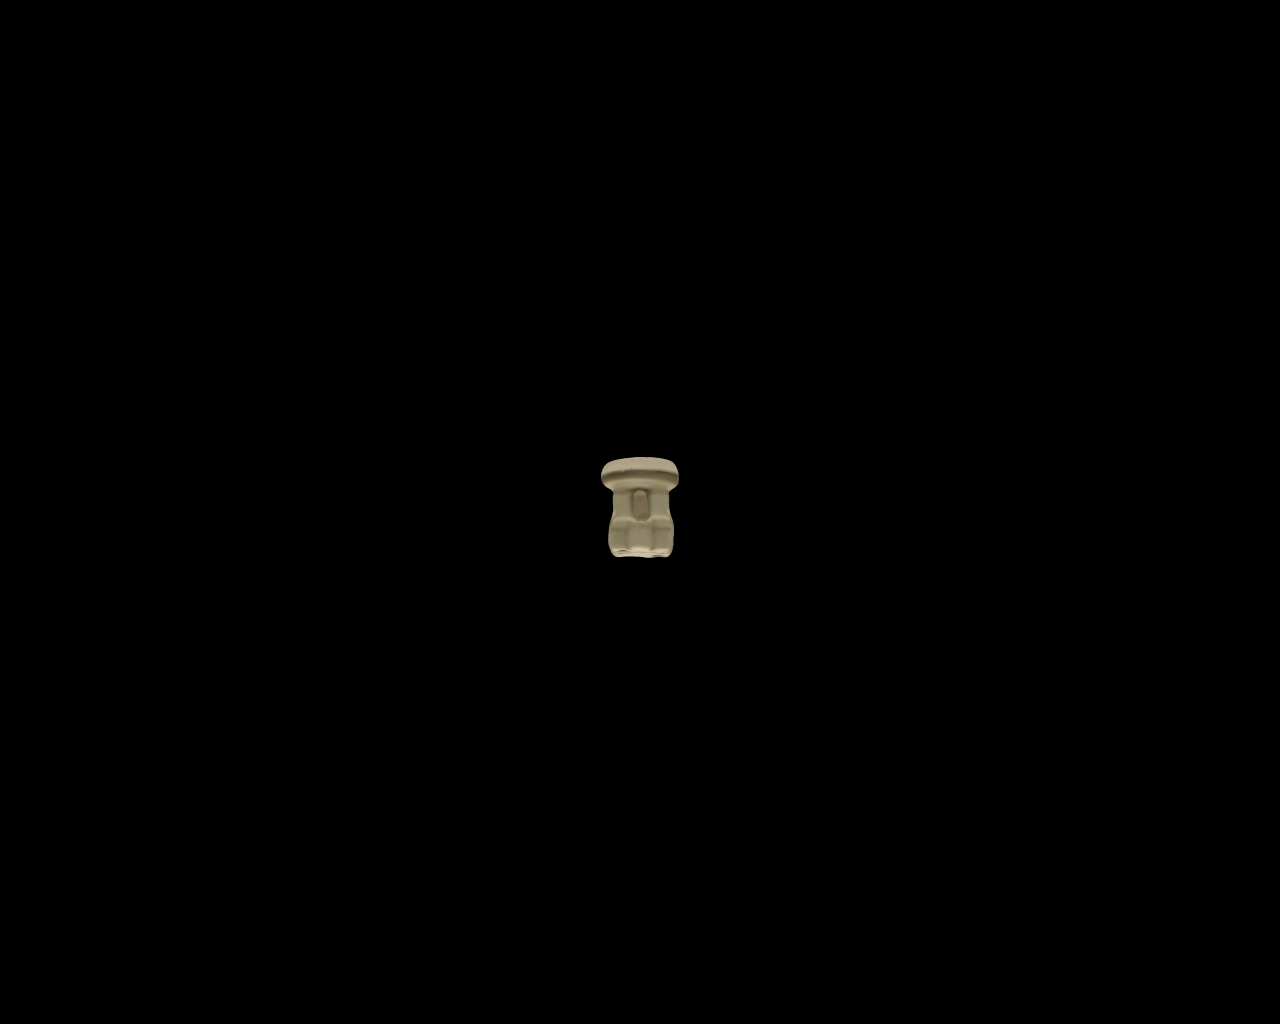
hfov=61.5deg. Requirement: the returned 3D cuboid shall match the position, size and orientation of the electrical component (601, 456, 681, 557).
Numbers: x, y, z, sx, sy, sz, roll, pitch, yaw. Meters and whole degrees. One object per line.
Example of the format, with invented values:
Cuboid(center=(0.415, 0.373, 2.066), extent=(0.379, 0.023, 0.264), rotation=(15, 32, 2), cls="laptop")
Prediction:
Cuboid(center=(0.001, -0.003, 0.650), extent=(0.048, 0.055, 0.066), rotation=(0, -9, 0), cls="electrical component")
